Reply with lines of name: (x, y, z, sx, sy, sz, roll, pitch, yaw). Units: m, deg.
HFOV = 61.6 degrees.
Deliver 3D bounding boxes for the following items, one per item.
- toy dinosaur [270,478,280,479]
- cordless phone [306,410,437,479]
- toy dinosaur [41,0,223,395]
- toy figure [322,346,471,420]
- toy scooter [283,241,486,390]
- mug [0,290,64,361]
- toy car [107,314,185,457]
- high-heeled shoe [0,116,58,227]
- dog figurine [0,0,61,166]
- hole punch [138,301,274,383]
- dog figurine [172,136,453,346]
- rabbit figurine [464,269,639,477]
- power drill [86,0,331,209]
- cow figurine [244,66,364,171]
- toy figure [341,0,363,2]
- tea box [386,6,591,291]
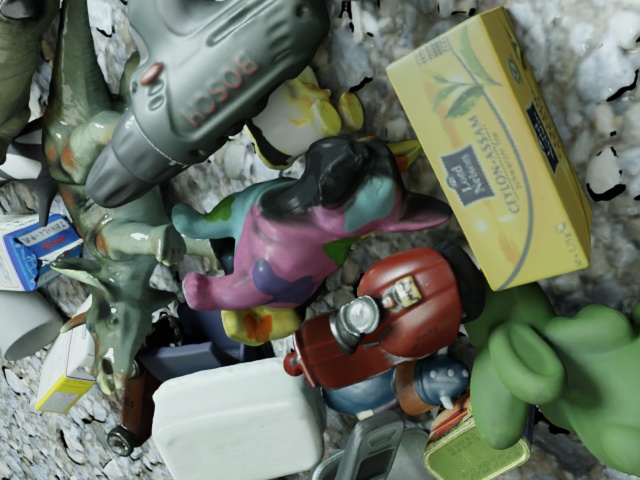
toy dinosaur: (-0.056, 0.373, 0.669, 0.472, 0.105, 0.198, -13, -65, 40)
cordless phone: (0.063, 0.206, 0.498, 0.089, 0.146, 0.184, 53, -39, 43)
toy dinosaur: (-0.210, -0.060, 0.530, 0.192, 0.131, 0.404, -3, -75, 26)
toy figure: (0.073, 0.134, 0.511, 0.155, 0.058, 0.064, -14, -94, 34)
toy scooter: (0.039, 0.068, 0.420, 0.183, 0.135, 0.075, 110, -39, -64)
mug: (-0.421, 0.101, 0.717, 0.107, 0.109, 0.080, 47, -49, 15)
toy car: (-0.217, 0.174, 0.655, 0.053, 0.089, 0.202, 25, -58, 16)
high-heeled shoe: (-0.382, -0.109, 0.611, 0.249, 0.086, 0.145, 23, -63, 11)
dog figurine: (-0.284, -0.169, 0.480, 0.190, 0.172, 0.121, -42, -62, 11)
hole punch: (-0.120, 0.133, 0.591, 0.142, 0.092, 0.115, -13, -69, 27)
dog figurine: (-0.001, -0.001, 0.455, 0.219, 0.108, 0.191, -20, -35, 12)
rabbit figurine: (0.173, 0.091, 0.403, 0.170, 0.159, 0.121, 35, -45, 26)
power drill: (-0.125, -0.148, 0.360, 0.232, 0.086, 0.207, -25, -79, 21)
cow figurine: (-0.045, -0.143, 0.435, 0.098, 0.068, 0.167, -21, -78, 38)
toy figure: (-0.017, -0.236, 0.360, 0.180, 0.089, 0.082, 46, -50, -4)
tea box: (0.123, -0.064, 0.369, 0.068, 0.098, 0.169, -20, -75, 33)
